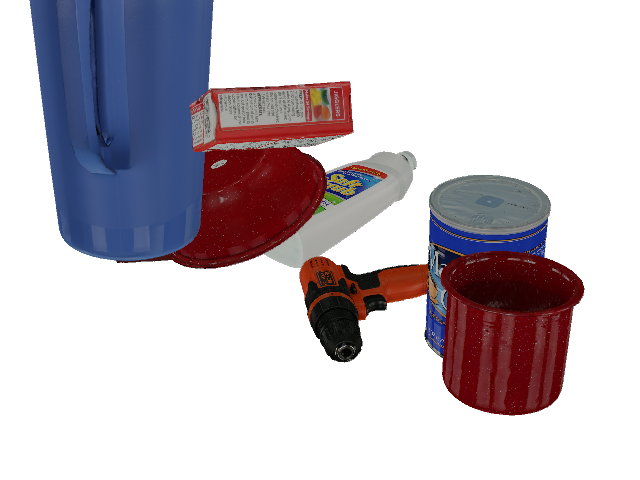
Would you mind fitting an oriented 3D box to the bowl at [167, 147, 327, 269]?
[{"bbox_3d":[-0.078,-0.048,0.942,0.162,0.055,0.162,-17,36,13],"label":"bowl"}]

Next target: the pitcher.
[{"bbox_3d":[-0.143,-0.108,0.763,0.149,0.243,0.145,-18,32,-36],"label":"pitcher"}]

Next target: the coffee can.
[{"bbox_3d":[0.145,0.026,0.940,0.103,0.140,0.103,-1,29,0],"label":"coffee can"}]

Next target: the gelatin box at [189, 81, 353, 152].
[{"bbox_3d":[-0.029,-0.066,0.576,0.073,0.030,0.089,-5,3,-13],"label":"gelatin box"}]

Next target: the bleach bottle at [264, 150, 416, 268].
[{"bbox_3d":[0.027,-0.055,1.348,0.103,0.068,0.250,26,43,34],"label":"bleach bottle"}]

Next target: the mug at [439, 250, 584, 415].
[{"bbox_3d":[0.123,0.058,0.724,0.093,0.081,0.117,-1,25,-4],"label":"mug"}]

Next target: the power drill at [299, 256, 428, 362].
[{"bbox_3d":[0.077,0.066,1.157,0.187,0.057,0.184,-5,28,-9],"label":"power drill"}]

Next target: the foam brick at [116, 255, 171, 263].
[{"bbox_3d":[-0.181,-0.011,1.134,0.078,0.051,0.053,-3,24,-16],"label":"foam brick"}]
